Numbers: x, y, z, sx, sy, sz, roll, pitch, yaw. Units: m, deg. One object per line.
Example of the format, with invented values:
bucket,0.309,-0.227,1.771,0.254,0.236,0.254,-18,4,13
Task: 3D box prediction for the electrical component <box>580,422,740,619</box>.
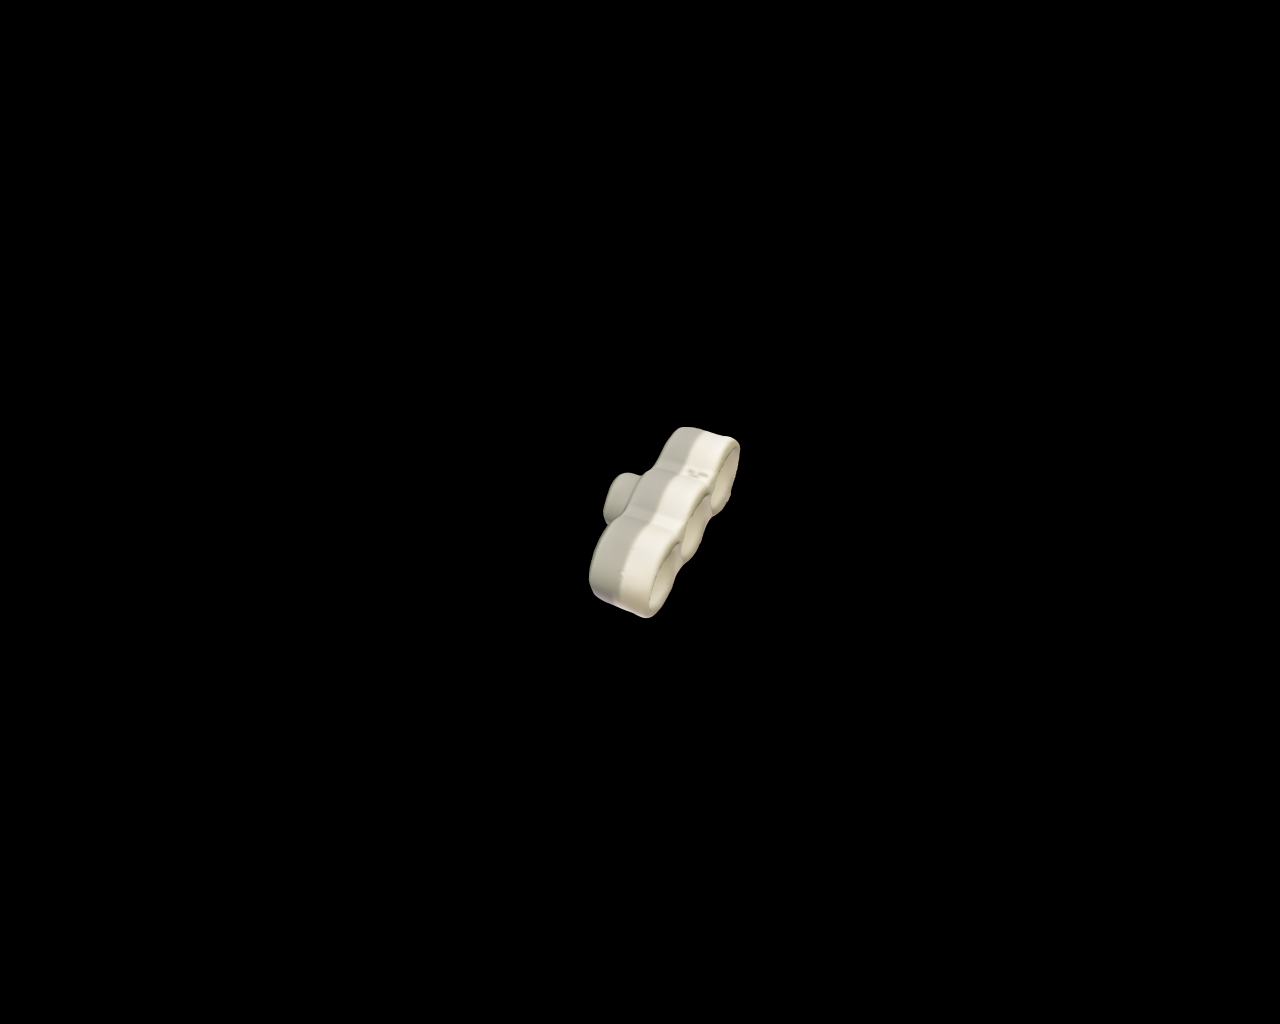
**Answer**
electrical component,0.001,-0.003,0.650,0.074,0.052,0.138,20,50,17
